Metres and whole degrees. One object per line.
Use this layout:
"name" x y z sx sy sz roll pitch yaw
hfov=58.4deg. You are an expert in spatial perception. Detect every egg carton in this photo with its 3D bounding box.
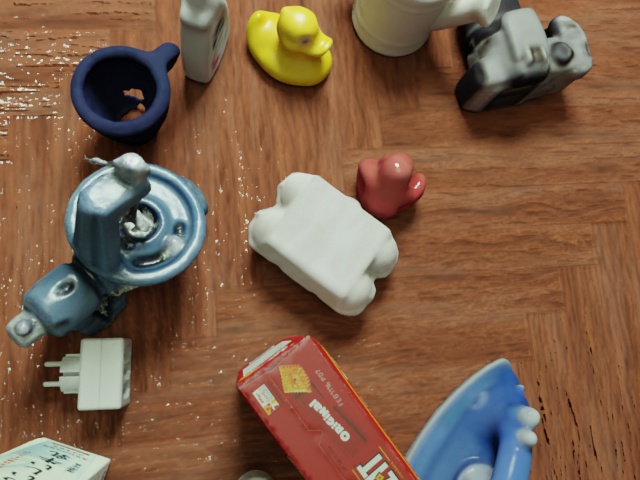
"egg carton" 0.006 0.002 0.600 0.150 0.069 0.107 36 77 -1

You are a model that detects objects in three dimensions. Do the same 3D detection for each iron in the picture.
"iron" 0.154 0.231 0.545 0.118 0.141 0.258 28 77 -3

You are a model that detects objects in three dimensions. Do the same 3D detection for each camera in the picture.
"camera" 0.226 -0.236 0.661 0.143 0.100 0.137 -15 82 -11

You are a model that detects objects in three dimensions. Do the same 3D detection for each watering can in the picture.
"watering can" 0.108 -0.284 0.604 0.173 0.194 0.101 12 78 -6

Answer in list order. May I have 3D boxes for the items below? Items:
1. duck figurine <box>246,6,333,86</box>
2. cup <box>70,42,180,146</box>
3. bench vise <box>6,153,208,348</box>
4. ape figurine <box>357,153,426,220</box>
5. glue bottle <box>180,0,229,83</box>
"duck figurine" -0.031 -0.224 0.627 0.104 0.086 0.077 31 77 -2
"cup" -0.186 -0.145 0.584 0.091 0.095 0.118 42 77 1
"bench vise" -0.177 0.013 0.493 0.121 0.219 0.207 26 77 -3
"ape figurine" 0.076 -0.064 0.612 0.078 0.092 0.076 36 77 -1
"glue bottle" -0.117 -0.227 0.570 0.037 0.173 0.078 15 78 -5
